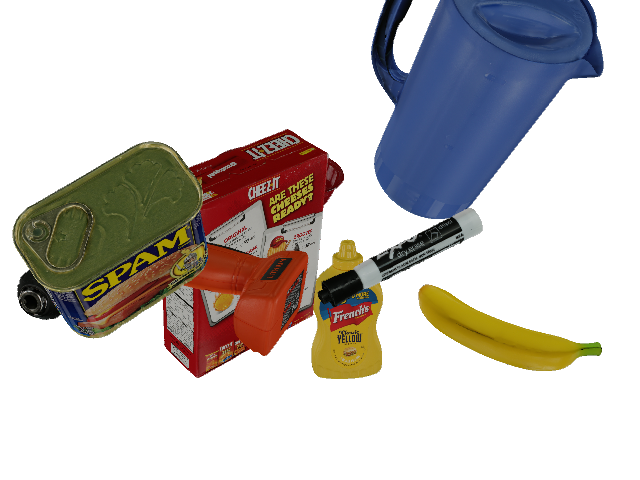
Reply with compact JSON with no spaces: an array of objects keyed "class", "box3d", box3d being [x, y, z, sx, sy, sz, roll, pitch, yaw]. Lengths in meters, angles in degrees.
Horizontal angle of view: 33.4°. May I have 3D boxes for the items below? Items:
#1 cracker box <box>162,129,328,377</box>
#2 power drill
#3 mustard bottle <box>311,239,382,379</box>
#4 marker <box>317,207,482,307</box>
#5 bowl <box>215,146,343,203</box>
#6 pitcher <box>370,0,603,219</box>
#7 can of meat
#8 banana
[{"class":"cracker box","box3d":[-0.080,0.012,1.084,0.163,0.214,0.072,-26,46,-35]},{"class":"power drill","box3d":[-0.115,0.029,0.819,0.188,0.057,0.184,16,26,11]},{"class":"mustard bottle","box3d":[0.036,0.091,1.443,0.096,0.192,0.058,-2,20,-6]},{"class":"marker","box3d":[0.053,0.012,0.712,0.121,0.020,0.020,-26,6,-12]},{"class":"bowl","box3d":[-0.054,-0.063,1.298,0.162,0.055,0.162,5,26,-3]},{"class":"pitcher","box3d":[0.125,-0.134,0.959,0.144,0.149,0.243,-7,-32,-24]},{"class":"can of meat","box3d":[-0.115,0.003,0.612,0.102,0.057,0.084,-33,-21,-15]},{"class":"banana","box3d":[0.157,0.084,0.993,0.198,0.037,0.069,21,15,37]}]
